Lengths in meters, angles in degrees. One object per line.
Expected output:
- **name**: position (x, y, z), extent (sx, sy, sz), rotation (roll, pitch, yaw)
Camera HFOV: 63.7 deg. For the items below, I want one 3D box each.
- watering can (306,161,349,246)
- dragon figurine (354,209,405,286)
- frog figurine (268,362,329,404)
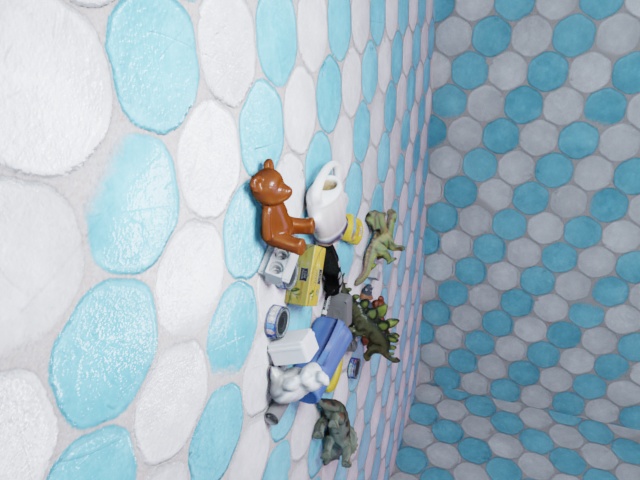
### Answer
- **watering can**: position (0.004, -0.073, 1.449), extent (0.356, 0.104, 0.219), rotation (-63, 153, -44)
- **dragon figurine**: position (0.230, -0.005, 2.150), extent (0.417, 0.122, 0.240), rotation (-38, 114, -46)
- **frog figurine**: position (-0.052, 0.379, 1.357), extent (0.135, 0.160, 0.125), rotation (60, 43, -60)
